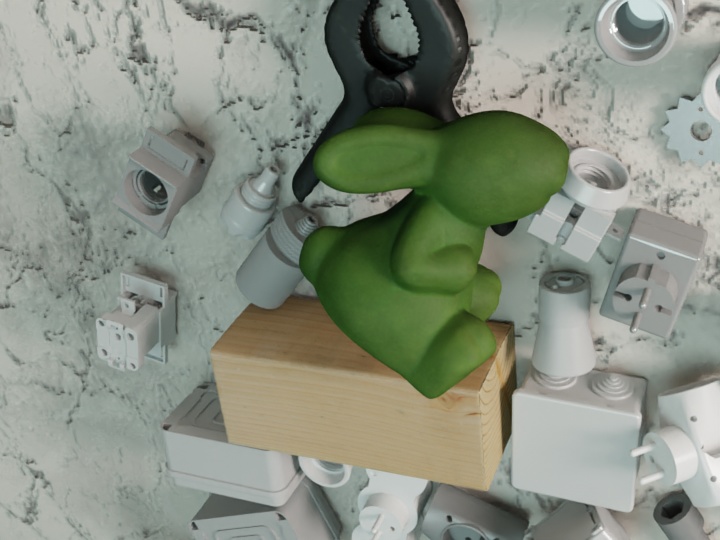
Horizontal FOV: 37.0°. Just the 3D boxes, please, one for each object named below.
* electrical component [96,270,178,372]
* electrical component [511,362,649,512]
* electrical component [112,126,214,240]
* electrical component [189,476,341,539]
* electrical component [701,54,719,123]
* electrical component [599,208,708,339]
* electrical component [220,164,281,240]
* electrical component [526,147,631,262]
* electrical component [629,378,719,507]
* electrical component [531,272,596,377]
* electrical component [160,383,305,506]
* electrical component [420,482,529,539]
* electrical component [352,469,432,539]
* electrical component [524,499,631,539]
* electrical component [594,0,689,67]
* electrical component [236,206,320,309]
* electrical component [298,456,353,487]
[{"bbox_3d":[-0.184,0.046,0.883,0.042,0.063,0.081,17,126,17],"label":"electrical component"},{"bbox_3d":[0.158,0.117,0.771,0.100,0.048,0.099,9,123,21],"label":"electrical component"},{"bbox_3d":[-0.143,-0.068,0.792,0.042,0.063,0.081,33,128,3],"label":"electrical component"},{"bbox_3d":[-0.082,0.227,0.950,0.113,0.057,0.078,-14,112,32],"label":"electrical component"},{"bbox_3d":[0.216,-0.107,0.606,0.040,0.046,0.040,12,124,19],"label":"electrical component"},{"bbox_3d":[0.181,0.011,0.677,0.047,0.076,0.065,20,126,13],"label":"electrical component"},{"bbox_3d":[-0.077,-0.053,0.789,0.035,0.035,0.061,38,126,0],"label":"electrical component"},{"bbox_3d":[0.141,-0.044,0.683,0.066,0.048,0.055,28,135,7],"label":"electrical component"},{"bbox_3d":[0.216,0.119,0.714,0.043,0.079,0.077,146,108,-72],"label":"electrical component"},{"bbox_3d":[0.140,0.035,0.735,0.044,0.044,0.065,7,117,22],"label":"electrical component"},{"bbox_3d":[-0.099,0.144,0.894,0.113,0.078,0.057,7,119,22],"label":"electrical component"},{"bbox_3d":[0.088,0.219,0.871,0.077,0.044,0.079,23,127,11],"label":"electrical component"},{"bbox_3d":[0.023,0.193,0.867,0.052,0.073,0.138,19,126,14],"label":"electrical component"},{"bbox_3d":[0.168,0.211,0.801,0.062,0.096,0.061,-42,97,8],"label":"electrical component"},{"bbox_3d":[0.159,-0.144,0.605,0.045,0.055,0.045,12,124,19],"label":"electrical component"},{"bbox_3d":[-0.055,-0.012,0.798,0.043,0.043,0.081,40,128,-1],"label":"electrical component"},{"bbox_3d":[-0.018,0.141,0.867,0.045,0.055,0.045,12,124,19],"label":"electrical component"}]
